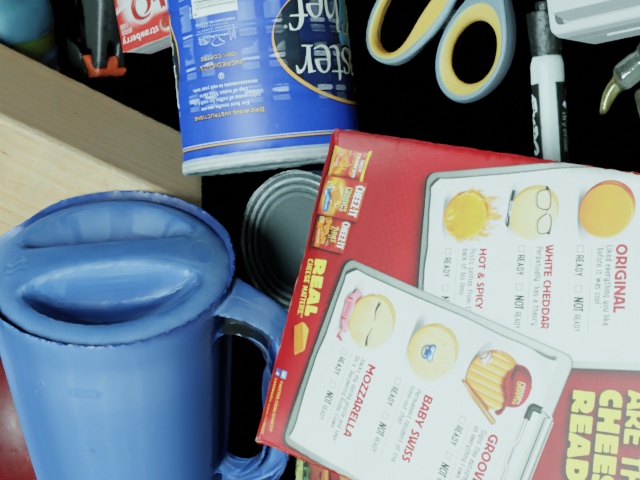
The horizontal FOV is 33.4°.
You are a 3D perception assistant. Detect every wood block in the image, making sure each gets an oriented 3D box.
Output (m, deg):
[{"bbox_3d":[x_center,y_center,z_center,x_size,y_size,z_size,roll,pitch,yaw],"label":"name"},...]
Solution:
[{"bbox_3d":[-0.182,-0.050,0.645,0.090,0.205,0.091,-54,24,26],"label":"wood block"}]

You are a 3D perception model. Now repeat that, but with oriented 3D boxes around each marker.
[{"bbox_3d":[0.119,-0.062,0.549,0.020,0.020,0.121,-1,94,35],"label":"marker"}]

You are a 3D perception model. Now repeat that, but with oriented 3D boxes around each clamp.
[{"bbox_3d":[-0.184,-0.187,0.739,0.120,0.039,0.171,-18,86,45],"label":"clamp"}]

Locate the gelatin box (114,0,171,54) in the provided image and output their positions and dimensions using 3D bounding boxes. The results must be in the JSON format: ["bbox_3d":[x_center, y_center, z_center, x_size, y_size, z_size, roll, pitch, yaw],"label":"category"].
[{"bbox_3d":[-0.093,-0.166,0.681,0.089,0.030,0.073,-11,88,36],"label":"gelatin box"}]

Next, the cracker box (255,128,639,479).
[{"bbox_3d":[0.086,0.046,0.487,0.214,0.072,0.164,13,88,38],"label":"cracker box"}]

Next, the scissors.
[{"bbox_3d":[0.102,-0.154,0.553,0.202,0.016,0.096,-44,72,30],"label":"scissors"}]

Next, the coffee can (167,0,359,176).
[{"bbox_3d":[-0.033,-0.111,0.599,0.103,0.102,0.140,-5,92,35],"label":"coffee can"}]

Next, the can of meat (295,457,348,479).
[{"bbox_3d":[0.034,0.137,0.607,0.084,0.057,0.102,5,97,38],"label":"can of meat"}]

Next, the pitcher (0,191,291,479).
[{"bbox_3d":[-0.102,0.105,0.621,0.149,0.144,0.243,48,147,44],"label":"pitcher"}]

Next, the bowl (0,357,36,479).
[{"bbox_3d":[-0.207,0.131,0.776,0.162,0.055,0.162,4,97,35],"label":"bowl"}]

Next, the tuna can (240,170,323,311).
[{"bbox_3d":[-0.004,0.001,0.633,0.086,0.033,0.086,4,97,35],"label":"tuna can"}]
